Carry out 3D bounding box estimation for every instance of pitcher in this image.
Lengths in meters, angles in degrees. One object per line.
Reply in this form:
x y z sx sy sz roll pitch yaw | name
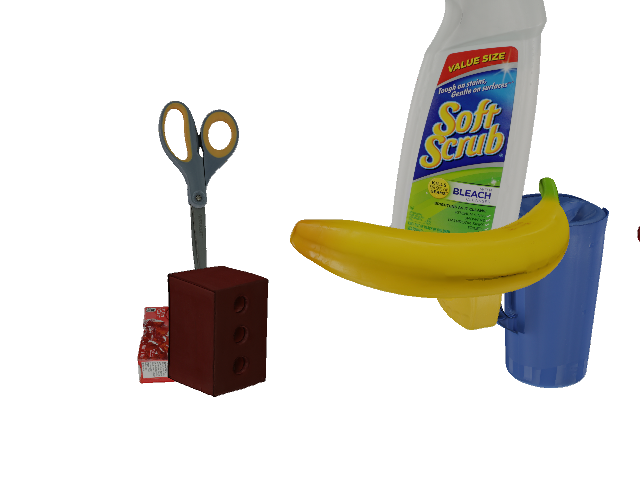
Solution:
0.293 0.068 1.401 0.149 0.243 0.144 5 21 15 | pitcher

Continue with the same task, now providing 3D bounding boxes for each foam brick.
-0.073 0.062 0.753 0.051 0.078 0.052 13 17 43 | foam brick

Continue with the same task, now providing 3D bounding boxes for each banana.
0.078 0.005 0.615 0.197 0.037 0.070 -9 40 -32 | banana

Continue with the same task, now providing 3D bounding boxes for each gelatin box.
-0.126 0.092 0.970 0.073 0.030 0.089 -2 29 -3 | gelatin box

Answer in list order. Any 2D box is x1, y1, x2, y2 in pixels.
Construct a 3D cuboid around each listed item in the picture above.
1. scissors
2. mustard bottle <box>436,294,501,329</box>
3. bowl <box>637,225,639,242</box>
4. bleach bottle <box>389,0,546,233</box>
-0.116 -0.056 1.140 0.096 0.202 0.016 -16 -4 -23 | scissors
0.158 -0.010 1.081 0.058 0.192 0.096 -7 37 -14 | mustard bottle
0.421 0.022 1.146 0.162 0.055 0.162 -1 25 0 | bowl
0.106 -0.101 0.784 0.103 0.251 0.068 9 26 14 | bleach bottle
